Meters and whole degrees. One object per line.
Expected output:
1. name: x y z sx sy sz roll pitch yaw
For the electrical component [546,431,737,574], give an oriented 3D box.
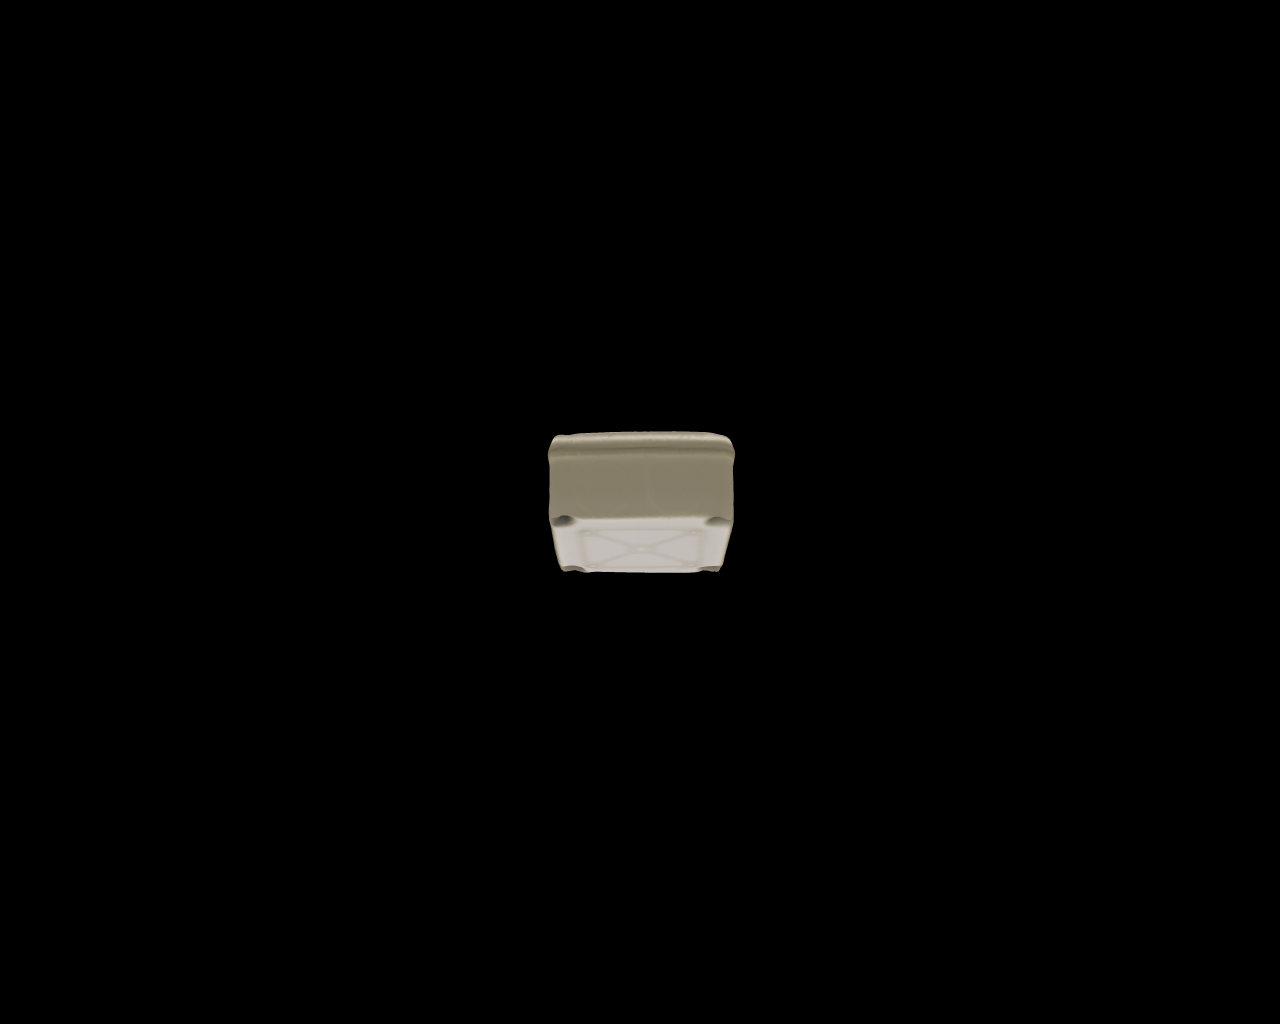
1. electrical component: 0.001 -0.003 0.650 0.109 0.056 0.108 0 -21 0
